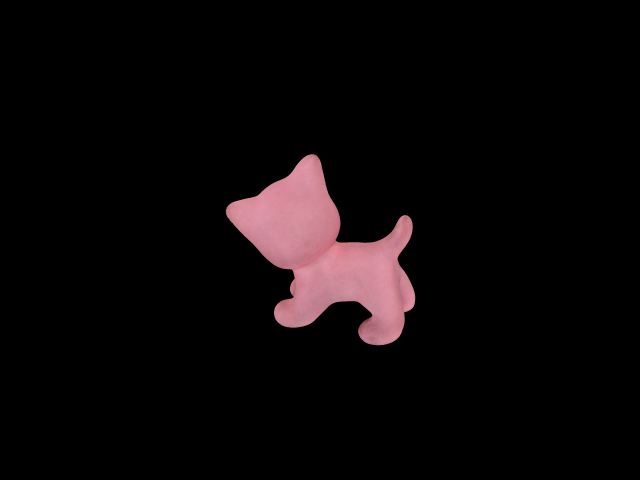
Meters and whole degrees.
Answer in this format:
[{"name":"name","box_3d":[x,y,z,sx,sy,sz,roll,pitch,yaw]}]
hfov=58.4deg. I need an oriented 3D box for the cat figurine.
[{"name":"cat figurine","box_3d":[0.004,0.001,0.400,0.127,0.118,0.067,7,27,14]}]
